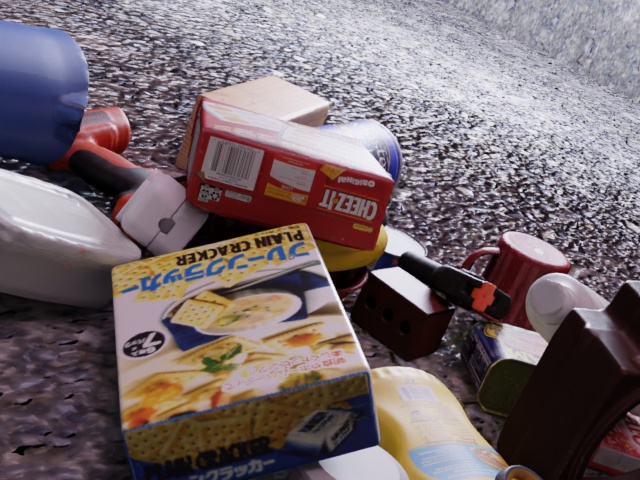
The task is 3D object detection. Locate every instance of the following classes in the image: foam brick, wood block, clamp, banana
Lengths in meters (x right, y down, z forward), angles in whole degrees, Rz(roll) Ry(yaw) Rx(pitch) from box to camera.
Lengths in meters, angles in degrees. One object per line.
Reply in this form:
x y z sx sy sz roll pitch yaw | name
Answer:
0.077 0.068 1.002 0.078 0.053 0.051 35 25 32 | foam brick
-0.075 -0.129 1.272 0.090 0.091 0.205 27 22 13 | wood block
0.149 0.052 1.038 0.120 0.039 0.171 20 4 -13 | clamp
0.011 0.005 0.964 0.070 0.037 0.197 15 16 28 | banana

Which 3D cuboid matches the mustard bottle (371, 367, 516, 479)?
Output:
0.089 0.168 0.769 0.096 0.058 0.192 7 25 -30 | mustard bottle

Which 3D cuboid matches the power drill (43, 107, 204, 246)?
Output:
-0.170 -0.068 1.064 0.188 0.057 0.184 33 31 29 | power drill

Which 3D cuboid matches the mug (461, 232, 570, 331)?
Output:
0.206 0.041 1.147 0.117 0.082 0.093 16 22 -14 | mug

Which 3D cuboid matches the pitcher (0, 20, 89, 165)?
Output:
-0.342 -0.146 0.949 0.242 0.149 0.145 4 63 -54 | pitcher

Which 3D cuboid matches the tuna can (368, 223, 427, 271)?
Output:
0.070 0.012 1.153 0.086 0.034 0.086 19 22 -8 | tuna can

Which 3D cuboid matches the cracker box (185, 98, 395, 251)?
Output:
-0.035 -0.063 0.955 0.164 0.072 0.214 14 12 -10 | cracker box

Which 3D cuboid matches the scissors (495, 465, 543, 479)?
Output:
0.182 0.204 0.740 0.201 0.016 0.096 13 51 -45 | scissors

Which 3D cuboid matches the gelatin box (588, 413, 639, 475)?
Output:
0.267 0.177 0.953 0.073 0.030 0.089 20 22 -6 | gelatin box

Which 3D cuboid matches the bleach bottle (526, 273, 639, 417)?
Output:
0.226 0.077 0.888 0.250 0.068 0.103 32 17 -53 | bleach bottle

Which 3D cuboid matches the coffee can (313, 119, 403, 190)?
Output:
0.020 -0.084 1.240 0.103 0.103 0.140 31 23 22 | coffee can

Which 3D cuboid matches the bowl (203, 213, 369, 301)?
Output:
-0.039 0.026 0.986 0.162 0.055 0.162 19 22 -8 | bowl

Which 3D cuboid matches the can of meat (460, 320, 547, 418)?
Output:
0.184 0.121 0.974 0.102 0.057 0.084 16 20 -13 | can of meat
